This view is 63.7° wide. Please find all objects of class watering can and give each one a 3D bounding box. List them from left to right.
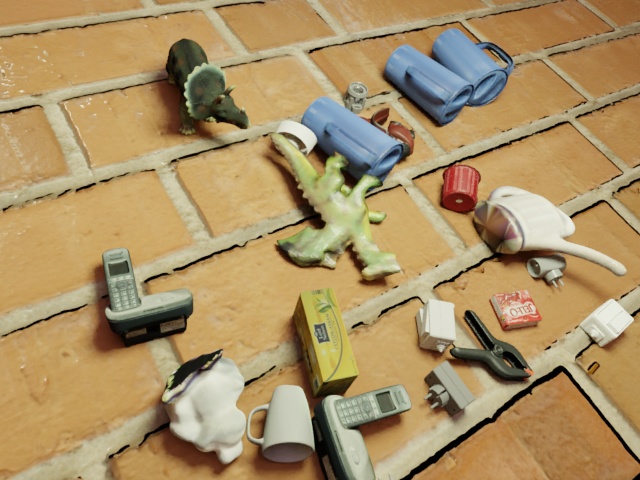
[{"bbox_3d":[0.504,-0.020,1.186,0.225,0.101,0.354,-12,42,-23],"label":"watering can"}]

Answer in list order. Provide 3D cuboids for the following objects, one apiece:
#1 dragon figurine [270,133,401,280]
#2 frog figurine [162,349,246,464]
[{"bbox_3d":[0.003,-0.056,1.109,0.412,0.119,0.247,31,61,10],"label":"dragon figurine"},{"bbox_3d":[-0.174,0.271,0.836,0.140,0.122,0.158,-43,109,-43],"label":"frog figurine"}]
